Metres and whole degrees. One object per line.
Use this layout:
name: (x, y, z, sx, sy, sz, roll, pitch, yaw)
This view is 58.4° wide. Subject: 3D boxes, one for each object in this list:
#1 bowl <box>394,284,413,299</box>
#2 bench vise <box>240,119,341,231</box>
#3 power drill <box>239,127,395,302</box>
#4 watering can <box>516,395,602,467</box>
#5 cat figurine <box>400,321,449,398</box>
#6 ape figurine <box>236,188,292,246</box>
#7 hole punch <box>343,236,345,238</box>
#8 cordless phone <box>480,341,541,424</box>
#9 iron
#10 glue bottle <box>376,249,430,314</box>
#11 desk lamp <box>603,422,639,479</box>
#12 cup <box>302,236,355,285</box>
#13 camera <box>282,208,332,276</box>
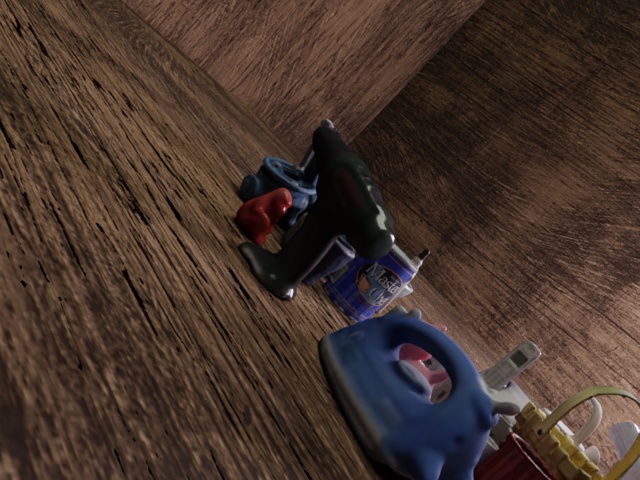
bowl: (0.148, 0.090, 1.417, 0.168, 0.074, 0.167, 43, 8, -7)
bench vise: (-0.030, -0.130, 1.134, 0.121, 0.219, 0.208, 48, 9, 23)
power drill: (-0.008, -0.030, 0.784, 0.076, 0.208, 0.229, 35, 13, -50)
watering can: (0.444, 0.366, 1.066, 0.173, 0.194, 0.100, 39, 10, -33)
cat figurine: (0.143, 0.171, 0.842, 0.067, 0.117, 0.127, 38, 10, -39)
ape figurine: (-0.082, -0.044, 0.907, 0.076, 0.092, 0.078, 48, 9, 22)
hole punch: (0.041, 0.002, 1.279, 0.101, 0.091, 0.109, 45, 8, 2)
cordless phone: (0.459, 0.334, 1.331, 0.147, 0.185, 0.094, 49, 9, 32)
iron: (0.099, 0.151, 0.641, 0.119, 0.141, 0.257, 37, 11, -41)
glue bottle: (0.172, 0.082, 1.228, 0.037, 0.173, 0.078, 43, 8, -7)
desk lamp: (0.594, 0.481, 1.155, 0.118, 0.213, 0.203, 41, 9, -23)
cup: (-0.005, 0.023, 0.936, 0.092, 0.095, 0.118, 44, 8, -5)
camera: (0.010, 0.004, 1.082, 0.137, 0.100, 0.143, 44, 8, -5)
